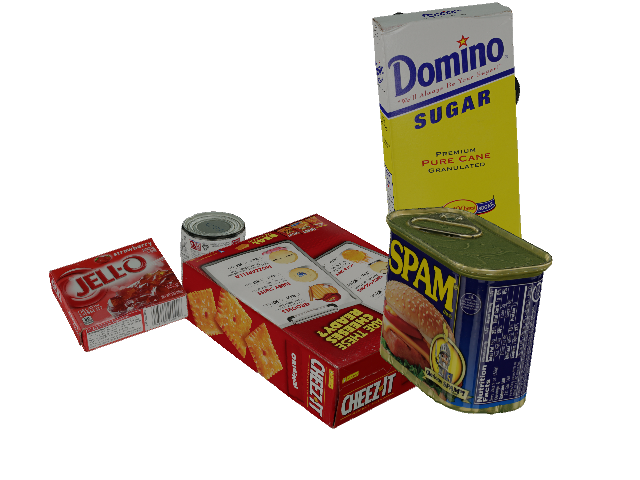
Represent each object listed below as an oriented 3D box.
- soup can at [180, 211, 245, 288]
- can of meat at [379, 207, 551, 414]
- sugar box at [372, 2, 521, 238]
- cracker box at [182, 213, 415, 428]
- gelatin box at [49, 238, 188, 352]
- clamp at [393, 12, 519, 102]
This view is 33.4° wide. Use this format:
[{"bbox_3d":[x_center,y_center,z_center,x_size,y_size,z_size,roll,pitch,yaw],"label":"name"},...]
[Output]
[{"bbox_3d":[-0.114,0.028,1.130,0.068,0.102,0.068,2,24,-1],"label":"soup can"},{"bbox_3d":[0.074,0.036,0.582,0.057,0.084,0.102,-5,21,-25],"label":"can of meat"},{"bbox_3d":[0.091,-0.073,0.757,0.093,0.176,0.048,-8,22,-4],"label":"sugar box"},{"bbox_3d":[0.002,0.064,0.957,0.163,0.072,0.214,-21,37,-36],"label":"cracker box"},{"bbox_3d":[-0.158,0.041,0.837,0.089,0.030,0.073,-18,46,-23],"label":"gelatin box"},{"bbox_3d":[0.126,-0.159,0.984,0.120,0.171,0.039,-2,-44,-1],"label":"clamp"}]
